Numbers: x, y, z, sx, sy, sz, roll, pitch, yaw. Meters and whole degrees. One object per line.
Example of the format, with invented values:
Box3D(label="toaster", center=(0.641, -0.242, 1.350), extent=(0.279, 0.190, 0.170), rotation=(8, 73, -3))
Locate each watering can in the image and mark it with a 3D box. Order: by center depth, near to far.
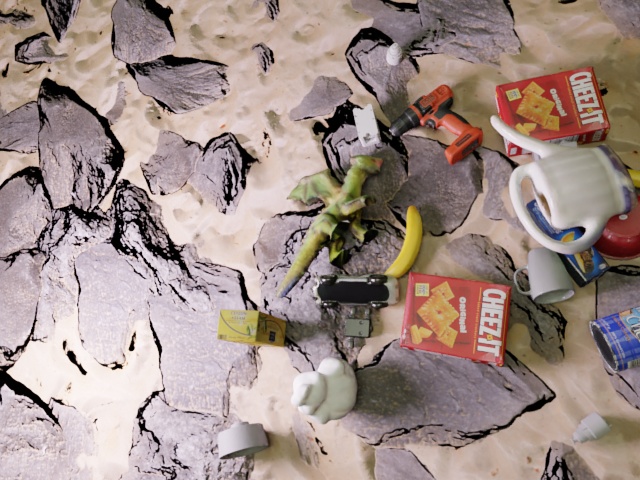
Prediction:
Box3D(label="watering can", center=(0.496, -0.141, 1.058), extent=(0.224, 0.102, 0.354), rotation=(-14, 65, 8))

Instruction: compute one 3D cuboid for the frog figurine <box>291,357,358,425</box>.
Box3D(label="frog figurine", center=(0.012, 0.312, 1.081), extent=(0.123, 0.157, 0.138), rotation=(22, 80, 22))

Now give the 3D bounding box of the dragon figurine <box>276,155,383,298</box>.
Box3D(label="dragon figurine", center=(0.004, -0.064, 1.267), extent=(0.410, 0.120, 0.247), rotation=(-38, 48, 0))
